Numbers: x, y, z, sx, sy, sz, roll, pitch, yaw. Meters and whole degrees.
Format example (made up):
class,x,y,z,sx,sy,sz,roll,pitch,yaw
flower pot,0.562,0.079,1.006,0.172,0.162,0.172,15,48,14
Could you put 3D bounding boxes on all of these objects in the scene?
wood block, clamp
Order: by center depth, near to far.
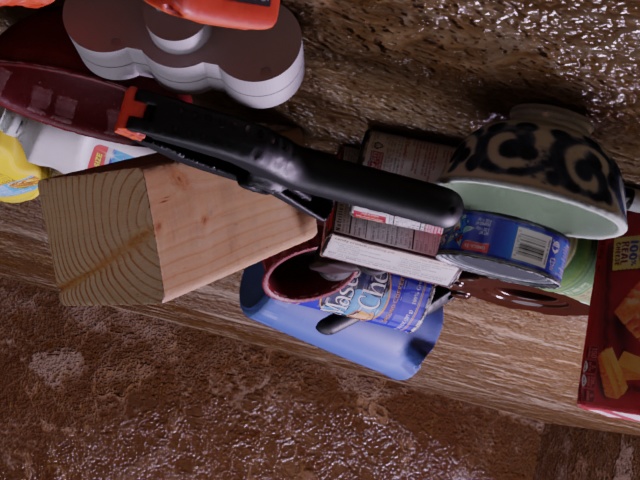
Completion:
class,x,y,z,sx,sy,sz,roll,pitch,yaw
clamp,-0.034,-0.047,0.685,0.209,0.036,0.165,18,172,-23
wood block,-0.094,-0.021,0.777,0.091,0.090,0.205,-3,-169,29
clamp,0.074,0.059,1.199,0.171,0.120,0.039,6,158,13

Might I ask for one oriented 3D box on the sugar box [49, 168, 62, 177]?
class,x,y,z,sx,sy,sz,roll,pitch,yaw
sugar box,-0.191,-0.059,1.068,0.093,0.048,0.177,20,169,-37

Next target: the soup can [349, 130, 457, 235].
class,x,y,z,sx,sy,sz,roll,pitch,yaw
soup can,0.077,-0.040,0.793,0.102,0.068,0.068,12,169,5

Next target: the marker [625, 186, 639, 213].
class,x,y,z,sx,sy,sz,roll,pitch,yaw
marker,0.212,-0.035,0.792,0.121,0.020,0.020,13,169,-1

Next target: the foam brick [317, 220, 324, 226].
class,x,y,z,sx,sy,sz,roll,pitch,yaw
foam brick,-0.007,-0.044,0.911,0.078,0.053,0.051,14,170,-5

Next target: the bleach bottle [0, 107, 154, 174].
class,x,y,z,sx,sy,sz,roll,pitch,yaw
bleach bottle,-0.160,-0.061,0.927,0.250,0.068,0.103,20,136,-27

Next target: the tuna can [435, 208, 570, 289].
class,x,y,z,sx,sy,sz,roll,pitch,yaw
tuna can,0.123,0.006,0.720,0.086,0.034,0.086,15,173,2

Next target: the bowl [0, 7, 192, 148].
class,x,y,z,sx,sy,sz,roll,pitch,yaw
bowl,-0.152,-0.112,0.719,0.162,0.055,0.162,12,170,2

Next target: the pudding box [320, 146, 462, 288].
class,x,y,z,sx,sy,sz,roll,pitch,yaw
pudding box,0.061,-0.019,0.851,0.113,0.090,0.039,13,147,-7

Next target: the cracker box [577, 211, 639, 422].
class,x,y,z,sx,sy,sz,roll,pitch,yaw
cracker box,0.305,0.062,0.793,0.072,0.164,0.214,19,168,-41

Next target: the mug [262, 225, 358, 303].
class,x,y,z,sx,sy,sz,roll,pitch,yaw
mug,-0.007,0.001,1.009,0.117,0.081,0.093,3,143,-27

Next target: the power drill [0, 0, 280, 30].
class,x,y,z,sx,sy,sz,roll,pitch,yaw
power drill,-0.124,-0.129,0.475,0.188,0.057,0.184,9,-167,22

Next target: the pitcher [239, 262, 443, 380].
class,x,y,z,sx,sy,sz,roll,pitch,yaw
pitcher,0.021,0.077,1.352,0.242,0.145,0.149,22,154,-27

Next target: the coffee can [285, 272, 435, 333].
class,x,y,z,sx,sy,sz,roll,pitch,yaw
coffee can,0.040,0.032,1.115,0.140,0.103,0.103,15,169,-11

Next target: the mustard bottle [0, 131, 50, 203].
class,x,y,z,sx,sy,sz,roll,pitch,yaw
mustard bottle,-0.332,-0.078,1.094,0.096,0.058,0.191,-8,166,8
